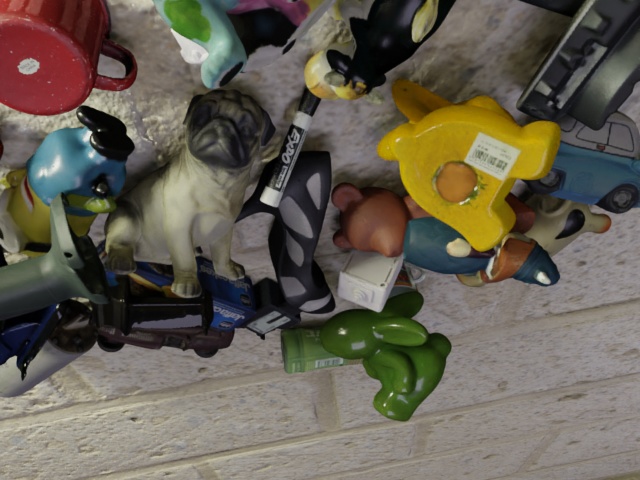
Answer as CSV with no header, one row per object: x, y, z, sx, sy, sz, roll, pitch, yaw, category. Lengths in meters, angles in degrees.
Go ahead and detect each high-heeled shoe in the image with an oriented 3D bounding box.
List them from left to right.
-0.001,-0.002,0.628,0.145,0.086,0.248,-28,136,16,high-heeled shoe

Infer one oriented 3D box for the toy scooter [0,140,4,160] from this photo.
-0.356,-0.037,0.447,0.184,0.135,0.075,-19,139,7,toy scooter

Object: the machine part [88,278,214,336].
-0.191,0.080,0.617,0.139,0.039,0.084,6,133,-19,machine part

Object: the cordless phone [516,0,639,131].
0.196,-0.184,0.476,0.184,0.089,0.146,13,137,-13,cordless phone

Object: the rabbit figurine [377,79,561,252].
0.135,-0.087,0.517,0.163,0.173,0.121,21,125,17,rabbit figurine

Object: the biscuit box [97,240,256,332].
-0.174,0.053,0.667,0.063,0.059,0.202,-37,136,28,biscuit box

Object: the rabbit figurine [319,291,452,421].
0.086,0.148,0.727,0.170,0.121,0.159,30,123,-22,rabbit figurine

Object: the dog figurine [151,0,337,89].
-0.087,-0.218,0.332,0.108,0.191,0.219,-35,102,30,dog figurine

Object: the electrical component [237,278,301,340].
-0.062,0.090,0.752,0.119,0.048,0.074,-33,137,24,electrical component

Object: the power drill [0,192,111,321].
-0.291,0.038,0.433,0.207,0.086,0.231,-27,149,-15,power drill

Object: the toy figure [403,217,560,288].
0.161,0.013,0.532,0.155,0.064,0.057,10,118,2,toy figure

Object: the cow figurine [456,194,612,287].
0.255,0.001,0.699,0.127,0.085,0.195,14,137,-37,cow figurine

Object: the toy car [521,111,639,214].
0.283,-0.098,0.584,0.162,0.109,0.102,12,113,-12,toy car

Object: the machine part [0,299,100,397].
-0.371,0.144,0.706,0.243,0.079,0.079,-30,138,27,machine part

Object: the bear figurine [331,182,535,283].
0.117,-0.015,0.611,0.196,0.132,0.120,-11,137,-11,bear figurine

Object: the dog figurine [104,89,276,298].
-0.138,-0.062,0.532,0.172,0.121,0.190,15,106,13,dog figurine

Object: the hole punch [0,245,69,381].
-0.340,0.068,0.590,0.092,0.142,0.115,20,117,-37,hole punch

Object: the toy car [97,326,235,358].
-0.220,0.130,0.758,0.202,0.053,0.089,9,140,-26,toy car

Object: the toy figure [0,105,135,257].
-0.241,-0.045,0.513,0.180,0.082,0.089,-37,133,24,toy figure

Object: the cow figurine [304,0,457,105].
0.048,-0.164,0.430,0.068,0.098,0.167,6,138,-31,cow figurine
